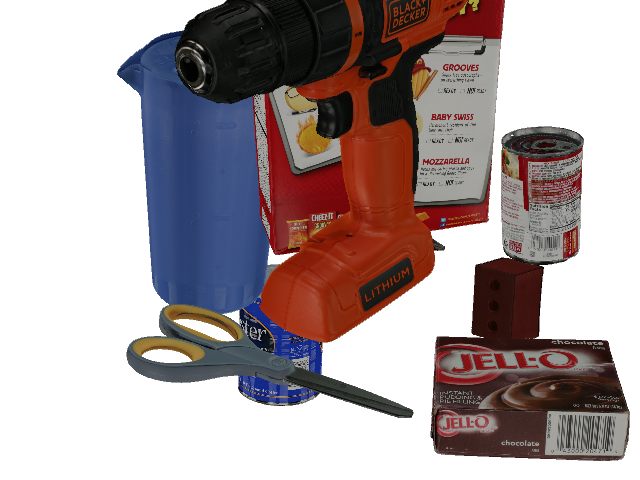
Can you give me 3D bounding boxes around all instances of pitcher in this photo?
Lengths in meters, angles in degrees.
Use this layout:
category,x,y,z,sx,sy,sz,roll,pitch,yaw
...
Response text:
category,x,y,z,sx,sy,sz,roll,pitch,yaw
pitcher,-0.086,-0.057,0.961,0.149,0.243,0.144,29,39,34

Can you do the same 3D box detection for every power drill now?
category,x,y,z,sx,sy,sz,roll,pitch,yaw
power drill,0.007,-0.046,0.524,0.057,0.188,0.184,27,40,35

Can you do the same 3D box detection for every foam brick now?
category,x,y,z,sx,sy,sz,roll,pitch,yaw
foam brick,0.193,0.062,1.102,0.051,0.078,0.053,-14,20,-43

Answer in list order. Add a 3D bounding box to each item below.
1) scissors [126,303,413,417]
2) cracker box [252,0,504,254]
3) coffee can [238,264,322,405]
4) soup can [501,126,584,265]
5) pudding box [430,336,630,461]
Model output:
category,x,y,z,sx,sy,sz,roll,pitch,yaw
scissors,-0.046,0.090,0.707,0.202,0.016,0.096,24,31,36
cracker box,0.036,-0.106,0.736,0.164,0.214,0.072,-9,32,-12
coffee can,-0.047,0.111,1.270,0.103,0.140,0.103,2,19,-1
soup can,0.189,-0.038,0.912,0.068,0.102,0.068,-4,25,2
pudding box,0.125,0.095,0.655,0.113,0.039,0.090,3,23,6
